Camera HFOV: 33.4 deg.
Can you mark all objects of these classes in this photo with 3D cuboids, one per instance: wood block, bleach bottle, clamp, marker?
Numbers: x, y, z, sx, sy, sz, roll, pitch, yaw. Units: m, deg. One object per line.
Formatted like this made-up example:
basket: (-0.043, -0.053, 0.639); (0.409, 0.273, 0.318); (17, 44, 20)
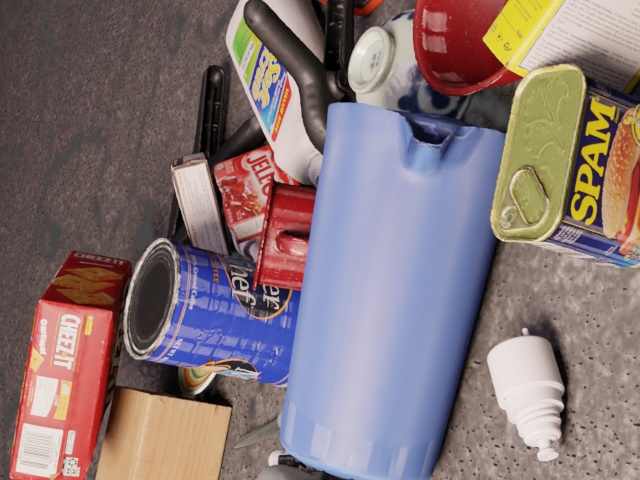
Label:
wood block: (-0.159, 0.249, 1.004); (0.090, 0.090, 0.206); (-3, 74, 59)
bleach bottle: (-0.021, -0.141, 0.978); (0.103, 0.068, 0.251); (-58, 36, 32)
clamp: (-0.115, -0.070, 1.127); (0.165, 0.036, 0.210); (38, 112, 57)
marker: (-0.003, 0.174, 0.845); (0.121, 0.020, 0.020); (-19, 61, 55)
clamp: (0.000, -0.129, 0.869); (0.039, 0.120, 0.171); (-20, 85, 52)

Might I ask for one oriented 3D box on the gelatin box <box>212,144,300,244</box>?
gelatin box: (-0.055, -0.046, 0.982); (0.073, 0.030, 0.089); (-20, 46, 1)

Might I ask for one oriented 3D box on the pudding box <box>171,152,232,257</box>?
pudding box: (-0.113, -0.024, 1.032); (0.090, 0.039, 0.113); (-133, 28, -78)

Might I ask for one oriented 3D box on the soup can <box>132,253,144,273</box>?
soup can: (-0.156, 0.049, 1.089); (0.102, 0.068, 0.068); (-137, 65, -74)

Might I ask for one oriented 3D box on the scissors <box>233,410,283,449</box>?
scissors: (-0.019, 0.131, 0.895); (0.202, 0.016, 0.096); (-13, 65, 57)

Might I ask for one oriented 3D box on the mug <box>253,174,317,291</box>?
mug: (-0.005, 0.001, 0.831); (0.117, 0.081, 0.093); (-130, 49, -85)

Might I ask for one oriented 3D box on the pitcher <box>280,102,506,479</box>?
pitcher: (0.049, 0.034, 0.732); (0.145, 0.149, 0.243); (13, 92, 45)

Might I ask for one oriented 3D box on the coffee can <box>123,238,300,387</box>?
coffee can: (-0.082, 0.063, 0.907); (0.103, 0.140, 0.103); (-33, 49, 49)

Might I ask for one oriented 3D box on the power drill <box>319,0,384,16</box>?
power drill: (0.051, -0.307, 0.938); (0.185, 0.057, 0.187); (-36, 45, 53)

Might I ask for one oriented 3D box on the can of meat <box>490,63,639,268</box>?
can of meat: (0.153, -0.039, 0.612); (0.058, 0.083, 0.102); (3, 79, 59)

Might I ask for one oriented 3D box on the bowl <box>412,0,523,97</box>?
bowl: (0.133, -0.169, 0.734); (0.162, 0.055, 0.162); (-33, 50, 49)

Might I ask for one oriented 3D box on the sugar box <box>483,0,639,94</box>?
sugar box: (0.182, -0.164, 0.613); (0.176, 0.093, 0.048); (-58, 34, 27)

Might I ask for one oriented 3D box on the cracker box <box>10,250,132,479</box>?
cracker box: (-0.227, 0.112, 1.003); (0.214, 0.072, 0.164); (-114, 35, -78)
